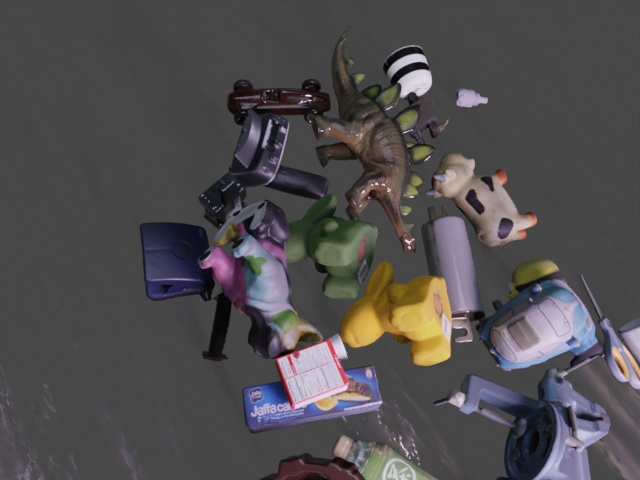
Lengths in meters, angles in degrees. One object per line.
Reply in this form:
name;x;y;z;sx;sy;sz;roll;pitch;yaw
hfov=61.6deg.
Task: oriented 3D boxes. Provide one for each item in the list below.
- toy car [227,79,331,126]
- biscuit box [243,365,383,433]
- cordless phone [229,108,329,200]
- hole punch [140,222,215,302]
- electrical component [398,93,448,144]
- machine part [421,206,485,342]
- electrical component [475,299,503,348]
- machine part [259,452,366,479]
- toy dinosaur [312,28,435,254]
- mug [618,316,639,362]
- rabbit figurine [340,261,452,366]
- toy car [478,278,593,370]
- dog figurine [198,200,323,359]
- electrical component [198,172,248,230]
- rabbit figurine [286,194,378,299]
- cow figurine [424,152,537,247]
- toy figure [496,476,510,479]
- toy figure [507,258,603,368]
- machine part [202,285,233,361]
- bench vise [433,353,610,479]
toy car;-0.080;-0.272;1.049;0.202;0.053;0.089;-2;62;-2
biscuit box;-0.013;0.239;0.806;0.203;0.062;0.059;-9;64;-7
cordless phone;-0.065;-0.153;0.990;0.184;0.088;0.146;16;65;-7
hole punch;-0.237;0.030;0.883;0.116;0.092;0.142;-10;62;-11
electrical component;0.199;-0.236;1.049;0.078;0.045;0.102;-41;68;11
machine part;0.220;0.050;0.896;0.079;0.079;0.243;-4;64;-4
electrical component;0.294;0.148;0.883;0.063;0.021;0.094;-17;66;-11
machine part;-0.005;0.374;0.716;0.180;0.056;0.179;-3;79;15
toy dinosaur;0.088;-0.193;0.984;0.199;0.105;0.471;-20;74;-9
mug;0.553;0.170;0.859;0.109;0.081;0.107;-21;78;-20
rabbit figurine;0.108;0.109;0.836;0.173;0.121;0.162;-22;39;29
toy car;0.313;0.129;0.800;0.162;0.103;0.109;-35;72;19
dog figurine;-0.075;0.070;0.821;0.109;0.219;0.191;-18;28;30
electrical component;-0.165;-0.073;0.915;0.048;0.119;0.075;40;72;14
rabbit figurine;-0.002;-0.003;0.889;0.170;0.121;0.159;9;53;27
cow figurine;0.275;-0.074;0.955;0.127;0.085;0.195;-21;69;-18
toy figure;0.248;0.409;0.738;0.064;0.057;0.154;22;65;1
toy figure;0.382;0.112;0.868;0.089;0.082;0.180;-40;67;14
machine part;-0.156;0.122;0.854;0.039;0.084;0.139;14;72;-21
bench vise;0.295;0.249;0.767;0.241;0.128;0.224;25;53;-2
